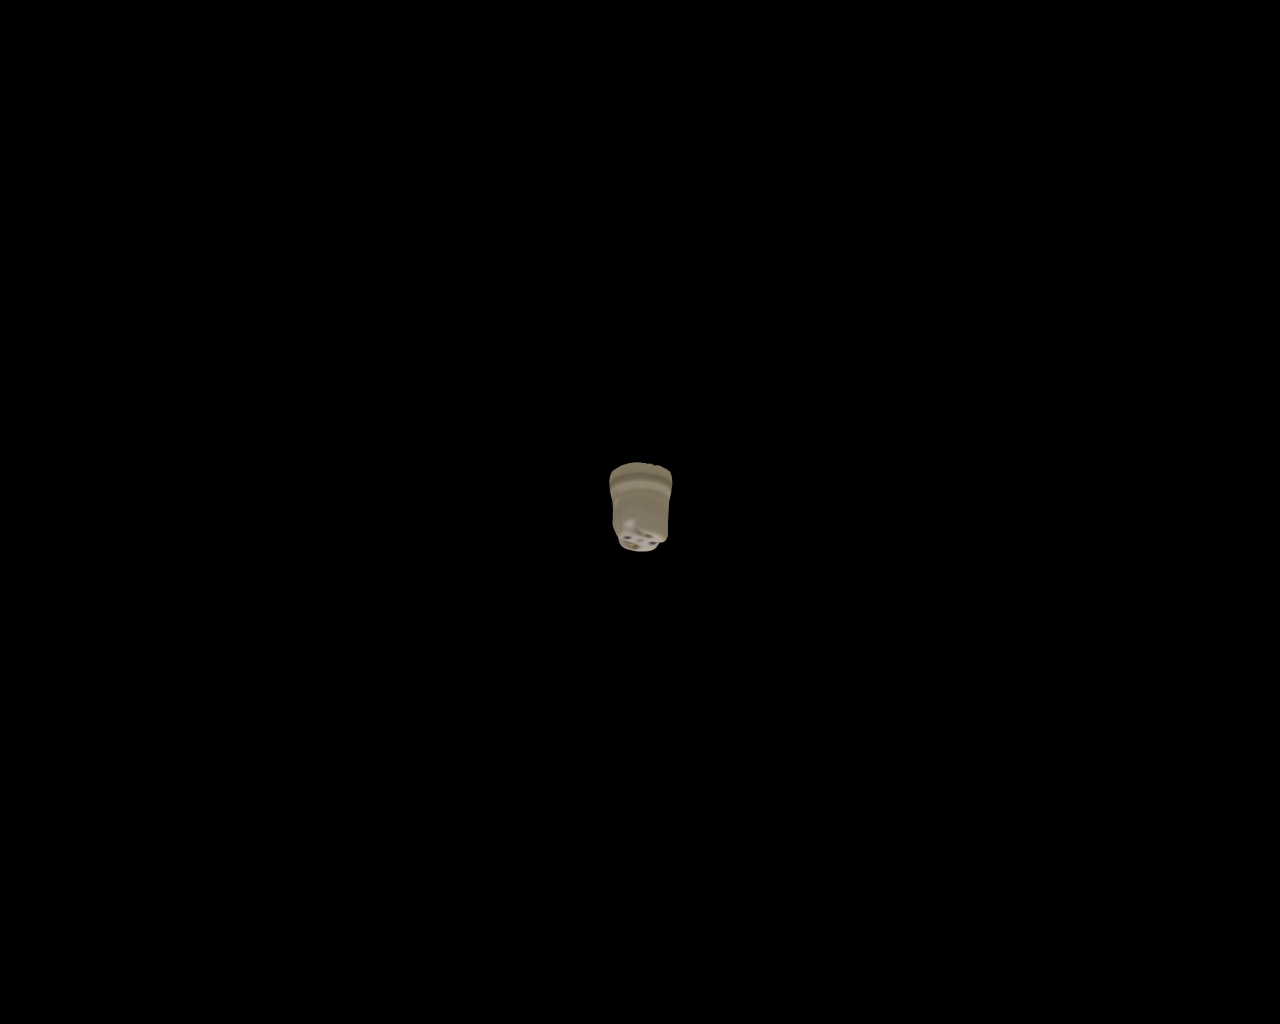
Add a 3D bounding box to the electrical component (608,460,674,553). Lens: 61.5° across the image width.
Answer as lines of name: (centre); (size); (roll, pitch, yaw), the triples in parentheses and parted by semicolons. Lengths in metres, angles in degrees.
electrical component: (0.001, -0.003, 0.650); (0.040, 0.046, 0.040); (0, -25, 0)
